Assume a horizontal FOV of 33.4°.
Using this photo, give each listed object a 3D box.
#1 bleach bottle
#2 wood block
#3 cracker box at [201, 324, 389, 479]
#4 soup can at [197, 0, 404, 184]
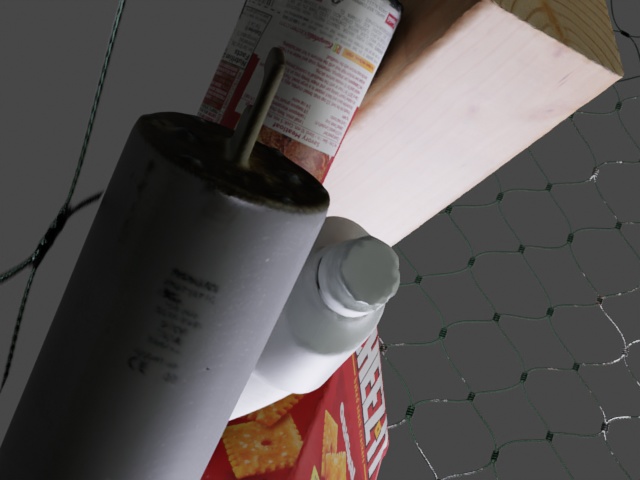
[{"bbox_3d":[-0.031,0.036,0.531,0.251,0.068,0.102,-30,-148,60],"label":"bleach bottle"},{"bbox_3d":[0.044,-0.077,0.564,0.206,0.090,0.091,-39,-139,42],"label":"wood block"},{"bbox_3d":[-0.011,0.146,0.700,0.213,0.072,0.164,-63,152,-54],"label":"cracker box"},{"bbox_3d":[-0.012,-0.075,0.493,0.068,0.068,0.102,-69,-175,-85],"label":"soup can"}]
